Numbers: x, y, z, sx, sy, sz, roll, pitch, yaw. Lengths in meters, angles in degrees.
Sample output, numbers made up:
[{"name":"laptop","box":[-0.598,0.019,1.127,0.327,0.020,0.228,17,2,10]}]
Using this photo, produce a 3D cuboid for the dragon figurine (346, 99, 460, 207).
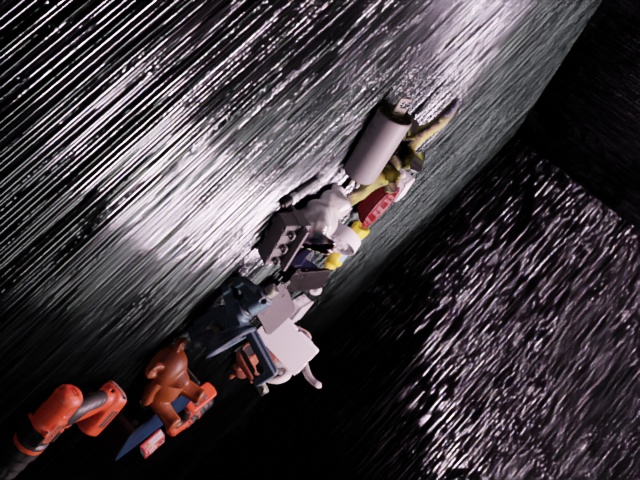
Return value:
[{"name":"dragon figurine","box":[0.173,-0.194,1.288,0.415,0.122,0.240,-39,-178,-22]}]

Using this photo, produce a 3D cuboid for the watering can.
[{"name":"watering can","box":[-0.099,0.405,1.794,0.102,0.347,0.229,59,46,-36]}]

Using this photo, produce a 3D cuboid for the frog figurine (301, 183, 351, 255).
[{"name":"frog figurine","box":[0.003,-0.057,1.141,0.135,0.123,0.162,56,41,-67]}]
